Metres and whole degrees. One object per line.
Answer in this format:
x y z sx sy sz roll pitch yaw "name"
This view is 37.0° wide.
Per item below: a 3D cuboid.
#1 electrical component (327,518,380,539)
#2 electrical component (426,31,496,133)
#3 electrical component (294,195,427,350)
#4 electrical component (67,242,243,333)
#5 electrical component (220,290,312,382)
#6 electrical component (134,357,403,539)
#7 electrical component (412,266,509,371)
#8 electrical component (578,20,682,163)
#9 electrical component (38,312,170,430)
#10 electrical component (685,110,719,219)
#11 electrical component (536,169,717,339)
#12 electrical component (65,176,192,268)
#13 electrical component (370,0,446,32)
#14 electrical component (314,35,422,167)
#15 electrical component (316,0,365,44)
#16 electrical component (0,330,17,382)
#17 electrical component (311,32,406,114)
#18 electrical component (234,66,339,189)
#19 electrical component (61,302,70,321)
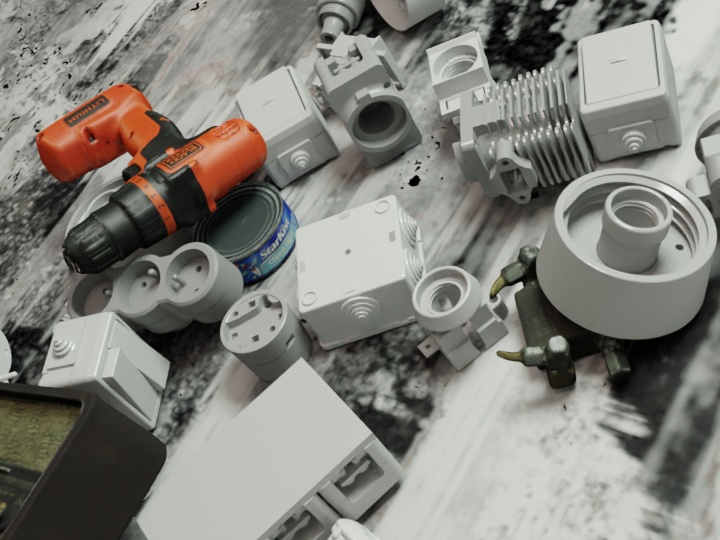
-0.011 0.185 0.650 0.062 0.048 0.048 -50 46 -5 "electrical component"
0.085 -0.145 0.853 0.042 0.063 0.081 -19 46 17 "electrical component"
0.000 0.000 0.793 0.100 0.048 0.099 -19 47 15 "electrical component"
-0.153 0.025 0.846 0.138 0.074 0.052 -12 62 22 "electrical component"
-0.068 0.050 0.792 0.055 0.047 0.055 -16 48 19 "electrical component"
-0.058 0.145 0.697 0.150 0.061 0.089 -42 45 -7 "electrical component"
0.064 0.030 0.725 0.066 0.055 0.048 -38 44 -2 "electrical component"
0.193 -0.127 0.774 0.062 0.061 0.096 -11 49 22 "electrical component"
-0.193 0.076 0.810 0.061 0.096 0.061 -12 49 22 "electrical component"
0.250 -0.070 0.697 0.078 0.058 0.057 -15 51 20 "electrical component"
0.168 -0.017 0.670 0.108 0.060 0.108 1 48 -1 "electrical component"
-0.206 -0.036 0.937 0.108 0.060 0.108 -16 47 19 "electrical component"
0.035 -0.267 0.962 0.064 0.099 0.099 -24 45 3 "electrical component"
0.008 -0.133 0.869 0.050 0.089 0.055 -29 45 6 "electrical component"
-0.021 -0.239 1.008 0.043 0.043 0.062 -2 55 29 "electrical component"
-0.317 0.103 0.893 0.074 0.052 0.138 -17 47 18 "electrical component"
-0.006 -0.170 0.944 0.081 0.042 0.063 16 67 40 "electrical component"
-0.064 -0.122 0.924 0.062 0.061 0.096 -29 45 7 "electrical component"
-0.229 0.040 0.900 0.048 0.048 0.062 24 75 41 "electrical component"
